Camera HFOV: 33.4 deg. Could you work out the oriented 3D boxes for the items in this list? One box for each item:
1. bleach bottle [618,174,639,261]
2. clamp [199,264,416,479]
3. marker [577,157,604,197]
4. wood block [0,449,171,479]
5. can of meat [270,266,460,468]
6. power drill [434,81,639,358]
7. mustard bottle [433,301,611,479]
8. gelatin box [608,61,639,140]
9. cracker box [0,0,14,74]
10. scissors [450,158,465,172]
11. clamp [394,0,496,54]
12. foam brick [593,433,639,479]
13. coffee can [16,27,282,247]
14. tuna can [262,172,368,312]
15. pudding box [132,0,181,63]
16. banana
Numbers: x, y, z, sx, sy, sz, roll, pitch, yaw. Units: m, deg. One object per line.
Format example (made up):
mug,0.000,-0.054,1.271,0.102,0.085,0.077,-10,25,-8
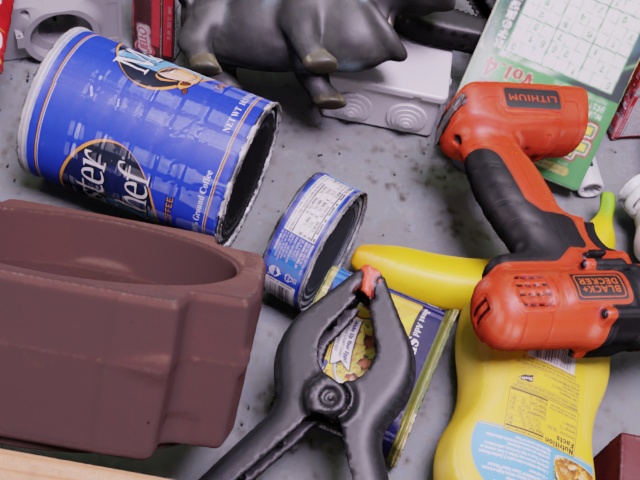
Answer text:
bleach bottle,0.282,0.054,0.689,0.067,0.103,0.251,-14,51,-34
clamp,0.014,0.099,0.582,0.120,0.039,0.171,24,73,9
marker,0.190,-0.086,0.800,0.020,0.020,0.121,0,57,-9
wood block,-0.141,0.149,0.509,0.206,0.090,0.090,7,73,13
can of meat,0.027,0.074,0.650,0.084,0.057,0.102,22,57,8
power drill,0.160,-0.014,0.664,0.184,0.057,0.188,1,51,-22
mustard bottle,0.116,0.127,0.627,0.096,0.058,0.191,24,56,-12
gelatin box,0.230,-0.130,0.792,0.030,0.089,0.073,-5,58,-9
cracker box,-0.290,-0.193,0.733,0.164,0.072,0.213,-12,57,15
scissors,0.156,-0.123,0.819,0.096,0.016,0.201,21,58,9
clamp,0.052,-0.200,0.781,0.164,0.036,0.210,-37,73,-18
foam brick,0.203,0.154,0.627,0.078,0.053,0.051,13,56,0
coffee can,-0.108,-0.066,0.691,0.140,0.103,0.102,22,57,5
tuna can,-0.004,0.001,0.675,0.034,0.086,0.086,28,58,12
pudding box,-0.101,-0.202,0.788,0.039,0.090,0.113,23,56,4
banana,0.120,0.019,0.712,0.197,0.037,0.070,-11,56,-16
